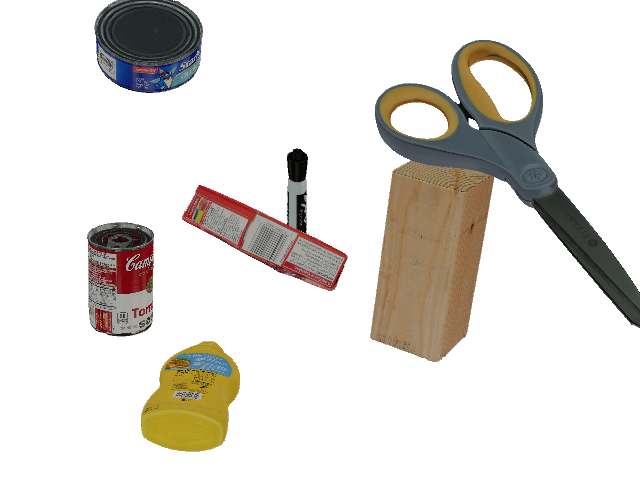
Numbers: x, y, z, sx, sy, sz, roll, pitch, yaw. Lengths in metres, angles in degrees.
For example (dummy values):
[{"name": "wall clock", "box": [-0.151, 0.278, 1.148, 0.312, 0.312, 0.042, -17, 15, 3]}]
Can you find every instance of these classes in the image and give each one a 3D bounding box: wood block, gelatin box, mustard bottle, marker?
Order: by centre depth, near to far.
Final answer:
[{"name": "gelatin box", "box": [-0.036, -0.001, 0.712, 0.089, 0.030, 0.073, 26, 0, -41]}, {"name": "marker", "box": [-0.022, -0.031, 0.981, 0.020, 0.121, 0.020, 1, 38, -1]}, {"name": "wood block", "box": [0.125, 0.018, 1.205, 0.090, 0.206, 0.090, 18, 26, 25]}, {"name": "mustard bottle", "box": [-0.147, 0.174, 1.273, 0.096, 0.058, 0.191, 4, 25, 4]}]

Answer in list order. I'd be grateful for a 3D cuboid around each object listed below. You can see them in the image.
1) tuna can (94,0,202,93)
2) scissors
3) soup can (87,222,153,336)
[{"name": "tuna can", "box": [-0.139, -0.159, 0.865, 0.086, 0.086, 0.034, 0, -40, -9]}, {"name": "scissors", "box": [0.082, -0.028, 0.513, 0.096, 0.202, 0.016, -12, -43, 4]}, {"name": "soup can", "box": [-0.209, 0.041, 1.117, 0.068, 0.102, 0.068, 3, 23, -2]}]
